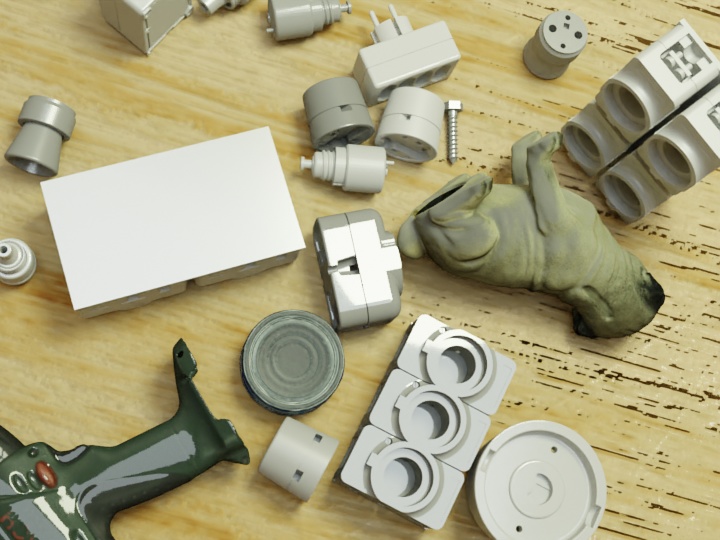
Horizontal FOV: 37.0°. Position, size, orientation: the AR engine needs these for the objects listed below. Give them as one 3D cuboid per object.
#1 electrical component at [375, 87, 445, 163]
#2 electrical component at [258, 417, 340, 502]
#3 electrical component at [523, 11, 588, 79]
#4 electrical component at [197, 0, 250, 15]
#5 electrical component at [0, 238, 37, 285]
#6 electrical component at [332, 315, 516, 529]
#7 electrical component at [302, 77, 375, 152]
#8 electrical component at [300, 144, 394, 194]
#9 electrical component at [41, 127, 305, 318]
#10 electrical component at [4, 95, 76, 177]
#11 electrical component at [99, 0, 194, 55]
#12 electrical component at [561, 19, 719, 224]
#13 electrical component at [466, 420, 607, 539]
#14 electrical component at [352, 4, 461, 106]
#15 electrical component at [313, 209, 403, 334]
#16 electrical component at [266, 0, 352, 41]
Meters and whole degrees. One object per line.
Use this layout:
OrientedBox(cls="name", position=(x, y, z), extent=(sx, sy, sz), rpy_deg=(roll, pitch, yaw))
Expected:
OrientedBox(cls="electrical component", position=(0.045, -0.126, 0.932), extent=(0.055, 0.055, 0.047), rpy_deg=(15, 73, -5))
OrientedBox(cls="electrical component", position=(-0.050, 0.150, 0.859), extent=(0.047, 0.055, 0.055), rpy_deg=(28, 75, 2))
OrientedBox(cls="electrical component", position=(0.176, -0.202, 0.967), extent=(0.045, 0.055, 0.045), rpy_deg=(2, 78, -8))
OrientedBox(cls="electrical component", position=(-0.114, -0.249, 0.940), extent=(0.043, 0.043, 0.062), rpy_deg=(45, 77, 3))
OrientedBox(cls="electrical component", position=(-0.278, -0.009, 0.855), extent=(0.035, 0.061, 0.035), rpy_deg=(2, 78, -8))
OrientedBox(cls="electrical component", position=(0.053, 0.123, 0.875), extent=(0.089, 0.061, 0.150), rpy_deg=(28, 75, -2))
OrientedBox(cls="electrical component", position=(-0.020, -0.134, 0.924), extent=(0.055, 0.055, 0.047), rpy_deg=(-14, 76, -11))
OrientedBox(cls="electrical component", position=(-0.012, -0.088, 0.922), extent=(0.078, 0.040, 0.040), rpy_deg=(4, 77, -7))
OrientedBox(cls="electrical component", position=(-0.151, -0.037, 0.880), extent=(0.186, 0.060, 0.105), rpy_deg=(-15, 81, -11))
OrientedBox(cls="electrical component", position=(-0.263, -0.110, 0.888), extent=(0.045, 0.045, 0.055), rpy_deg=(17, 76, -5))
OrientedBox(cls="electrical component", position=(-0.182, -0.237, 0.900), extent=(0.061, 0.096, 0.061), rpy_deg=(40, 75, 2))
OrientedBox(cls="electrical component", position=(0.240, -0.112, 0.889), extent=(0.060, 0.186, 0.105), rpy_deg=(-37, 85, -14))
OrientedBox(cls="electrical component", position=(0.139, 0.178, 0.876), extent=(0.108, 0.060, 0.108), rpy_deg=(2, 78, -8))
OrientedBox(cls="electrical component", position=(0.033, -0.198, 0.949), extent=(0.083, 0.047, 0.075), rpy_deg=(-22, 82, -12))
OrientedBox(cls="electrical component", position=(0.000, 0.000, 0.898), extent=(0.059, 0.053, 0.095), rpy_deg=(-11, 80, -10))
OrientedBox(cls="electrical component", position=(-0.047, -0.226, 0.947), extent=(0.078, 0.040, 0.040), rpy_deg=(-10, 80, -10))
